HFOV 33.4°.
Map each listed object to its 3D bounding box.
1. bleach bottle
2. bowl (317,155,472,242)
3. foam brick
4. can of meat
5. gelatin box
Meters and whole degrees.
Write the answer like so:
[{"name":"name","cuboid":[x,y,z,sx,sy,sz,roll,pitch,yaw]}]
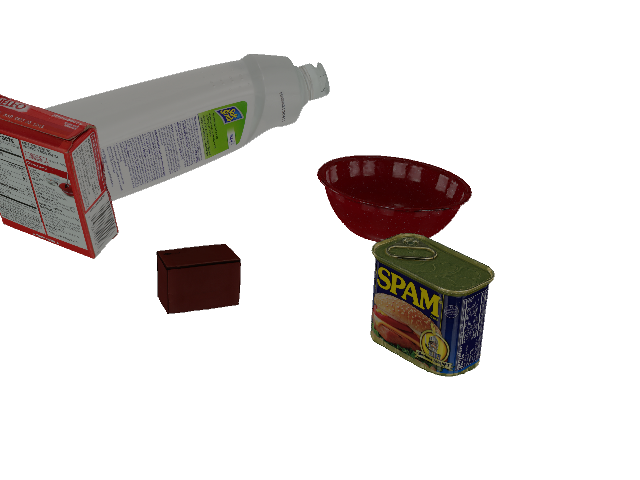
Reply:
[{"name":"bleach bottle","cuboid":[-0.114,-0.098,0.910,0.250,0.068,0.102,-18,-31,-11]},{"name":"bowl","cuboid":[0.074,-0.038,1.117,0.162,0.055,0.162,5,22,-2]},{"name":"foam brick","cuboid":[-0.126,0.038,1.101,0.078,0.051,0.053,-6,20,-19]},{"name":"can of meat","cuboid":[0.087,0.053,0.870,0.057,0.084,0.102,-21,35,-38]},{"name":"gelatin box","cuboid":[-0.165,-0.039,0.642,0.073,0.089,0.030,19,48,21]}]
